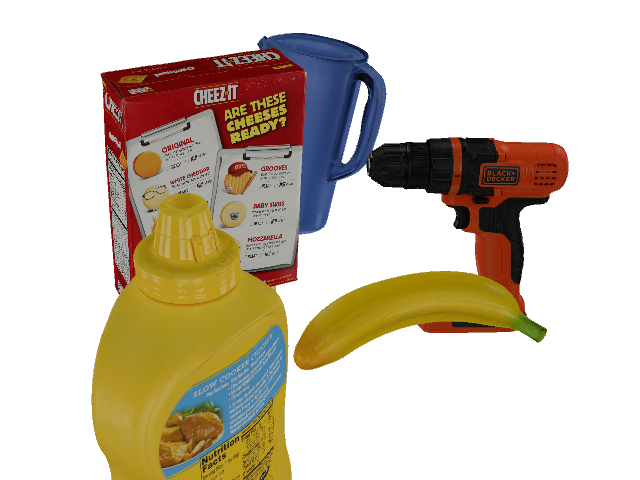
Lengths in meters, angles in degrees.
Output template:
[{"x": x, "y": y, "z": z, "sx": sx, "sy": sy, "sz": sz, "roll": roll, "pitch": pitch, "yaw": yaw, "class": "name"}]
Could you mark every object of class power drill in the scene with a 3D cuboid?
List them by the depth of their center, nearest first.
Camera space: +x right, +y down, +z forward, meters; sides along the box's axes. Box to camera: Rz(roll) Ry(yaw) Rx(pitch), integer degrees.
[{"x": 0.131, "y": -0.006, "z": 0.997, "sx": 0.184, "sy": 0.188, "sz": 0.057, "roll": 1, "pitch": 25, "yaw": -3, "class": "power drill"}]

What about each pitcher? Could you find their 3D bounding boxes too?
[{"x": -0.016, "y": -0.132, "z": 1.349, "sx": 0.144, "sy": 0.243, "sz": 0.149, "roll": 4, "pitch": 23, "yaw": -16, "class": "pitcher"}]

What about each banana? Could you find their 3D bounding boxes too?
[{"x": 0.065, "y": 0.052, "z": 0.763, "sx": 0.197, "sy": 0.037, "sz": 0.070, "roll": -6, "pitch": 32, "yaw": -21, "class": "banana"}]

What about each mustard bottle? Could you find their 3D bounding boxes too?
[{"x": -0.052, "y": 0.068, "z": 0.447, "sx": 0.058, "sy": 0.192, "sz": 0.096, "roll": 22, "pitch": 37, "yaw": 31, "class": "mustard bottle"}]

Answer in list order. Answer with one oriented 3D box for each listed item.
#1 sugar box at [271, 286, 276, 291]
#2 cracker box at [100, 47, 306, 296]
[{"x": -0.089, "y": 0.011, "z": 1.141, "sx": 0.048, "sy": 0.176, "sz": 0.093, "roll": 13, "pitch": 37, "yaw": 24, "class": "sugar box"}, {"x": -0.102, "y": -0.050, "z": 0.938, "sx": 0.164, "sy": 0.214, "sz": 0.072, "roll": -13, "pitch": 34, "yaw": -25, "class": "cracker box"}]
